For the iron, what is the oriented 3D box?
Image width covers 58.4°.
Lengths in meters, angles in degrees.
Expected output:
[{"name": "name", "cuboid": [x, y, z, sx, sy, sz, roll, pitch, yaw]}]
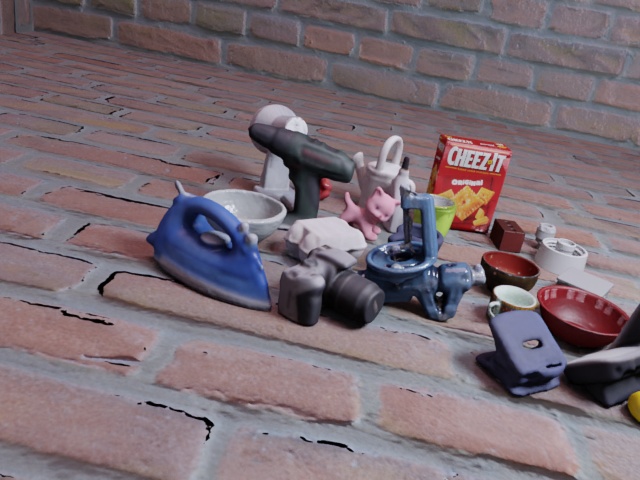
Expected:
[{"name": "iron", "cuboid": [-0.168, 0.003, 0.949, 0.257, 0.141, 0.119, 25, 28, 29]}]

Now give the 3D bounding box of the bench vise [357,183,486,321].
[{"name": "bench vise", "cuboid": [0.176, 0.016, 0.968, 0.208, 0.220, 0.121, 4, 25, -14]}]

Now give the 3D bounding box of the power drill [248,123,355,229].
[{"name": "power drill", "cuboid": [-0.049, -0.126, 1.201, 0.229, 0.208, 0.075, 10, 24, -1]}]

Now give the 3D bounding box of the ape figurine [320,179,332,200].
[{"name": "ape figurine", "cuboid": [-0.006, -0.144, 1.404, 0.077, 0.092, 0.076, 17, 25, 15]}]

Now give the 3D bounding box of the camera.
[{"name": "camera", "cuboid": [0.026, 0.076, 0.918, 0.136, 0.101, 0.143, 25, 28, 30]}]

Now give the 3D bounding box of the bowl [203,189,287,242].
[{"name": "bowl", "cuboid": [-0.154, -0.038, 1.128, 0.167, 0.075, 0.167, 9, 24, -4]}]

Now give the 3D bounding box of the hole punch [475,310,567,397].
[{"name": "hole punch", "cuboid": [0.306, 0.165, 0.851, 0.109, 0.091, 0.100, -3, 28, -29]}]

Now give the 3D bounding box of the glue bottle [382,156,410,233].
[{"name": "glue bottle", "cuboid": [0.178, -0.106, 1.296, 0.037, 0.173, 0.078, 3, 25, -17]}]

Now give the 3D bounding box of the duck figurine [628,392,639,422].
[{"name": "duck figurine", "cuboid": [0.498, 0.222, 0.812, 0.104, 0.086, 0.077, 8, 24, -6]}]

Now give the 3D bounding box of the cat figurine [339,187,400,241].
[{"name": "cat figurine", "cuboid": [0.107, -0.067, 1.248, 0.127, 0.118, 0.067, 16, 25, 12]}]

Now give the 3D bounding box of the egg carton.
[{"name": "egg carton", "cuboid": [0.010, 0.004, 1.110, 0.151, 0.069, 0.107, -8, 30, -36]}]

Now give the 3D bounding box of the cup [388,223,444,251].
[{"name": "cup", "cuboid": [0.172, 0.026, 1.097, 0.118, 0.095, 0.091, -5, 28, -31]}]

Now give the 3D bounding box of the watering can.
[{"name": "watering can", "cuboid": [0.149, -0.158, 1.372, 0.172, 0.194, 0.101, 15, 24, 10]}]

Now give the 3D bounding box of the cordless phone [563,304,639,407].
[{"name": "cordless phone", "cuboid": [0.453, 0.141, 0.849, 0.148, 0.185, 0.093, -8, 30, -35]}]

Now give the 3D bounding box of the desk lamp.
[{"name": "desk lamp", "cuboid": [-0.090, -0.198, 1.339, 0.118, 0.213, 0.202, -1, 27, -25]}]
